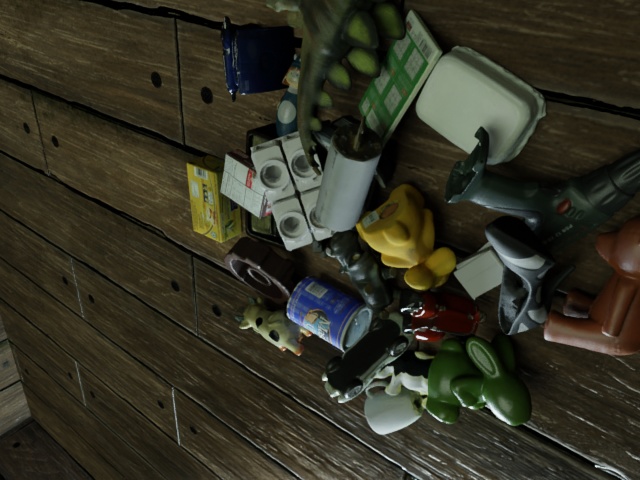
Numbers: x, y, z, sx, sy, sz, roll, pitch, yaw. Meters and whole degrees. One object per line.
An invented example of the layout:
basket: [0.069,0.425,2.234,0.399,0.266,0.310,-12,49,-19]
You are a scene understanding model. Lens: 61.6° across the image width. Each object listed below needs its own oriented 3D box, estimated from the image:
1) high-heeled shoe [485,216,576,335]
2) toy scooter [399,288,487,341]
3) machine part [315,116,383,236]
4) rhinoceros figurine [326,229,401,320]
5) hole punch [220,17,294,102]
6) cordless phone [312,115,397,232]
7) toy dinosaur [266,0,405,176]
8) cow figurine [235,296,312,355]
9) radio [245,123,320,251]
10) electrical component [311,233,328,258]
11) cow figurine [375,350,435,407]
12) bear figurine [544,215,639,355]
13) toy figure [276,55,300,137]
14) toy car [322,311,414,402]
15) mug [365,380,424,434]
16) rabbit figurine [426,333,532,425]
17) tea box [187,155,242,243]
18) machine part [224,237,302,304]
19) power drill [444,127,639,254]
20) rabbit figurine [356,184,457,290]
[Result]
high-heeled shoe: [0.247,0.056,0.717,0.145,0.248,0.086,-48,41,22]
toy scooter: [0.204,0.128,0.895,0.135,0.075,0.183,7,161,14]
machine part: [0.041,-0.092,0.828,0.079,0.079,0.243,39,147,19]
rhinoceros figurine: [0.084,0.058,0.964,0.190,0.073,0.112,54,171,-33]
hole punch: [-0.106,-0.315,0.936,0.092,0.116,0.142,17,123,25]
cordless phone: [0.046,-0.107,0.933,0.147,0.089,0.184,34,135,22]
toy dinosaur: [0.023,-0.334,0.789,0.199,0.105,0.470,31,118,22]
cow figurine: [-0.108,0.186,1.193,0.127,0.085,0.195,41,161,-17]
radio: [-0.075,-0.098,1.046,0.131,0.073,0.229,24,126,30]
electrical component: [-0.002,-0.003,1.039,0.021,0.063,0.093,-5,111,14]
cow figurine: [0.159,0.245,1.028,0.168,0.068,0.098,13,117,33]
bear figurine: [0.382,0.048,0.698,0.132,0.120,0.195,16,120,39]
toy figure: [-0.039,-0.252,0.937,0.064,0.058,0.154,12,115,-4]
toy car: [0.090,0.217,1.004,0.202,0.056,0.074,-44,56,2]
mug: [0.149,0.325,1.078,0.107,0.081,0.109,-29,92,35]
rabbit figurine: [0.278,0.234,0.890,0.170,0.121,0.159,11,98,54]
tea box: [-0.233,-0.091,1.190,0.098,0.068,0.169,23,127,31]
machine part: [-0.121,0.065,1.140,0.179,0.056,0.179,28,155,14]
power drill: [0.286,-0.073,0.708,0.207,0.086,0.232,18,140,-9]
rabbit figurine: [0.160,0.014,0.869,0.173,0.122,0.162,51,-178,-25]
